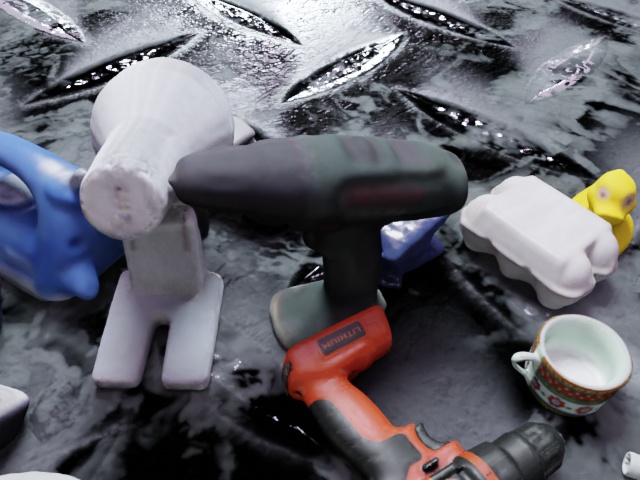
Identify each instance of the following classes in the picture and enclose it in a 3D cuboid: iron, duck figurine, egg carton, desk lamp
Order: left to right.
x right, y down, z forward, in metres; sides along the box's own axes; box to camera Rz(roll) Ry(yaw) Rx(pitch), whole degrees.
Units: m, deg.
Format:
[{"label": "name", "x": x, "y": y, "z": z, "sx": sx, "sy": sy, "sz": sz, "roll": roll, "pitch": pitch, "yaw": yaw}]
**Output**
[{"label": "iron", "x": -0.291, "y": -0.049, "z": 0.550, "sx": 0.257, "sy": 0.141, "sz": 0.119, "roll": 23, "pitch": 49, "yaw": 18}, {"label": "desk lamp", "x": -0.134, "y": -0.017, "z": 0.478, "sx": 0.118, "sy": 0.214, "sz": 0.203, "roll": 0, "pitch": 46, "yaw": -3}, {"label": "egg carton", "x": 0.224, "y": -0.002, "z": 0.589, "sx": 0.107, "sy": 0.069, "sz": 0.150, "roll": -30, "pitch": 54, "yaw": -29}, {"label": "duck figurine", "x": 0.309, "y": -0.038, "z": 0.619, "sx": 0.077, "sy": 0.086, "sz": 0.105, "roll": 18, "pitch": 47, "yaw": 14}]

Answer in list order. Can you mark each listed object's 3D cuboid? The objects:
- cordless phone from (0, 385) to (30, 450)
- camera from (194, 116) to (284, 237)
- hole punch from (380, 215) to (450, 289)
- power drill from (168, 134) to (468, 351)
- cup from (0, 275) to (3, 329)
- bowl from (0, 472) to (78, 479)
[{"label": "cordless phone", "x": -0.297, "y": 0.089, "z": 0.383, "sx": 0.147, "sy": 0.185, "sz": 0.094, "roll": 9, "pitch": 46, "yaw": 5}, {"label": "camera", "x": -0.096, "y": -0.067, "z": 0.610, "sx": 0.136, "sy": 0.101, "sz": 0.143, "roll": 29, "pitch": 51, "yaw": 23}, {"label": "hole punch", "x": 0.073, "y": -0.023, "z": 0.585, "sx": 0.101, "sy": 0.091, "sz": 0.108, "roll": -27, "pitch": 53, "yaw": -27}, {"label": "power drill", "x": 0.004, "y": 0.002, "z": 0.473, "sx": 0.230, "sy": 0.208, "sz": 0.075, "roll": -13, "pitch": 48, "yaw": -16}, {"label": "cup", "x": -0.322, "y": 0.053, "z": 0.480, "sx": 0.118, "sy": 0.095, "sz": 0.091, "roll": -15, "pitch": 48, "yaw": -17}, {"label": "bowl", "x": -0.181, "y": 0.230, "z": 0.330, "sx": 0.167, "sy": 0.075, "sz": 0.167, "roll": 2, "pitch": 45, "yaw": -2}]
